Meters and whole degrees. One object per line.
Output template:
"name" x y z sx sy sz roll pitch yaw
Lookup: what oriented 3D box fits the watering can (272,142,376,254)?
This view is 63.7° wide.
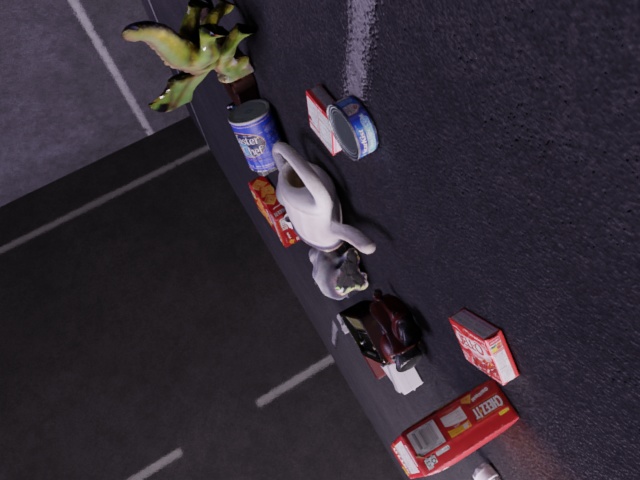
"watering can" 0.003 -0.051 1.017 0.354 0.104 0.219 52 168 32

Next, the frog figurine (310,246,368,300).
"frog figurine" 0.025 0.063 1.196 0.135 0.124 0.160 45 167 -32

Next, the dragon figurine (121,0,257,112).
"dragon figurine" -0.251 -0.331 0.987 0.123 0.417 0.238 44 128 7
